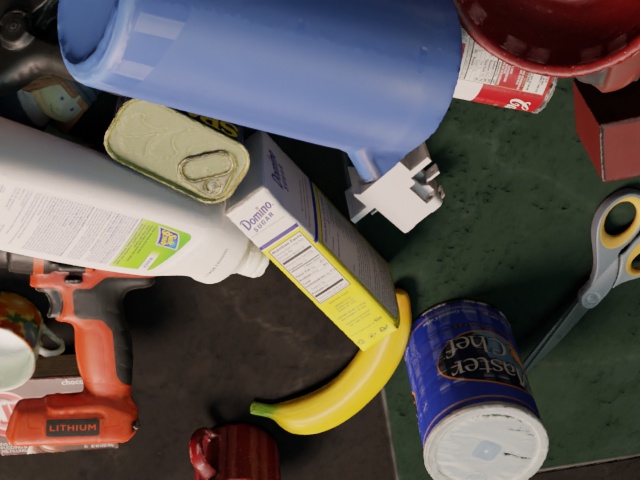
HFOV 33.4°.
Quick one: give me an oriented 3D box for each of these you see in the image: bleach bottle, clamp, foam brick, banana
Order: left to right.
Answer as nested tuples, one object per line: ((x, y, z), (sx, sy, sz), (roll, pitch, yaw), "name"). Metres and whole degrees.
((-0.198, -0.136, 0.745), (0.171, 0.120, 0.039), (-20, 160, 14), "clamp")
((-0.155, -0.013, 0.798), (0.250, 0.068, 0.103), (19, 135, -29), "bleach bottle")
((0.025, 0.123, 0.972), (0.069, 0.037, 0.198), (37, 114, -26), "banana")
((0.229, -0.090, 0.817), (0.053, 0.078, 0.051), (-11, 126, 5), "foam brick")

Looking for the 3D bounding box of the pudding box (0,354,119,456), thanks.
((-0.243, 0.149, 0.968), (0.113, 0.039, 0.090), (-5, 124, -1), "pudding box")

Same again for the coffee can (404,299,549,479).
((0.131, 0.134, 0.924), (0.102, 0.140, 0.103), (-2, 125, -3), "coffee can")

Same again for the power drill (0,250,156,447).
((-0.213, 0.069, 0.860), (0.184, 0.057, 0.188), (2, 97, -12), "power drill")

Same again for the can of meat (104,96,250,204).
((-0.103, -0.085, 0.791), (0.102, 0.084, 0.058), (25, 118, -20), "can of meat")

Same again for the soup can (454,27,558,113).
((0.118, -0.135, 0.783), (0.102, 0.068, 0.069), (9, 123, -10), "soup can")

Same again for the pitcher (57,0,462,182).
((-0.037, -0.143, 0.690), (0.242, 0.149, 0.145), (7, 130, -36), "pitcher")

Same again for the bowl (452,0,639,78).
((0.163, -0.193, 0.708), (0.162, 0.055, 0.162), (12, 122, 20), "bowl")

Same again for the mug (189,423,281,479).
((-0.084, 0.221, 1.003), (0.093, 0.081, 0.117), (-32, 121, 17), "mug")

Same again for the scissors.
((0.230, 0.032, 0.926), (0.202, 0.016, 0.096), (-38, 114, 13), "scissors")

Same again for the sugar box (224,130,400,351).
((-0.006, 0.001, 0.853), (0.048, 0.093, 0.176), (-36, 119, 19), "sugar box")
